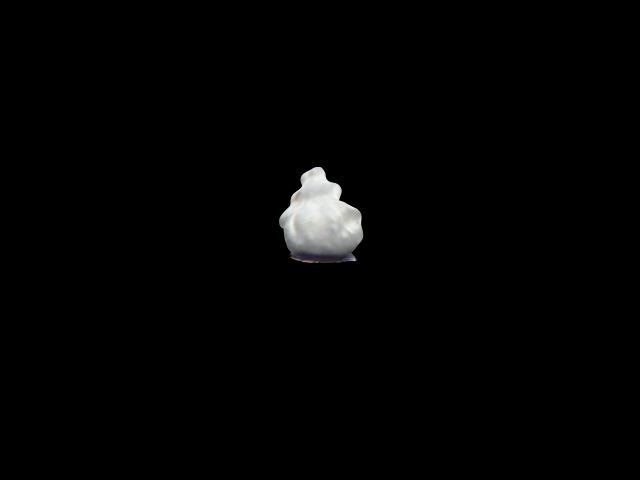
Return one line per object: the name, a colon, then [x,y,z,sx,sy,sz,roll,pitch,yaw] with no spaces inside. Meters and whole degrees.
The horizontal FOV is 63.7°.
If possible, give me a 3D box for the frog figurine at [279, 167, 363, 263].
frog figurine: [0.003,-0.043,0.850,0.137,0.159,0.123,1,1,24]
